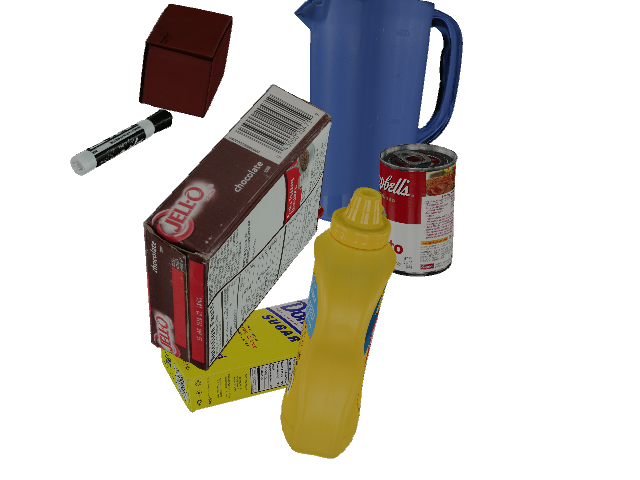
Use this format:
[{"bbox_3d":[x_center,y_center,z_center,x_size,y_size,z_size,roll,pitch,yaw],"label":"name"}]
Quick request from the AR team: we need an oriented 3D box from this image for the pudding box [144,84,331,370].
[{"bbox_3d":[-0.039,-0.006,0.516,0.039,0.090,0.113,28,53,16],"label":"pudding box"}]

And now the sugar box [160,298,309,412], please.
[{"bbox_3d":[-0.061,0.109,1.058,0.176,0.048,0.093,-14,32,-19],"label":"sugar box"}]

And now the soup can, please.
[{"bbox_3d":[0.085,-0.028,0.945,0.068,0.102,0.068,-1,23,0],"label":"soup can"}]

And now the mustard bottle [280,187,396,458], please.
[{"bbox_3d":[0.015,0.051,0.752,0.058,0.192,0.096,12,27,1],"label":"mustard bottle"}]

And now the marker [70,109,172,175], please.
[{"bbox_3d":[-0.182,-0.093,0.993,0.020,0.020,0.120,0,27,41],"label":"marker"}]

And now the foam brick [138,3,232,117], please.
[{"bbox_3d":[-0.102,-0.138,0.813,0.053,0.051,0.078,13,35,0],"label":"foam brick"}]

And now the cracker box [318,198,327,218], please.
[{"bbox_3d":[-0.070,-0.011,1.230,0.214,0.072,0.164,-42,4,27],"label":"cracker box"}]

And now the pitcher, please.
[{"bbox_3d":[0.058,-0.143,1.153,0.149,0.243,0.144,8,11,25],"label":"pitcher"}]
